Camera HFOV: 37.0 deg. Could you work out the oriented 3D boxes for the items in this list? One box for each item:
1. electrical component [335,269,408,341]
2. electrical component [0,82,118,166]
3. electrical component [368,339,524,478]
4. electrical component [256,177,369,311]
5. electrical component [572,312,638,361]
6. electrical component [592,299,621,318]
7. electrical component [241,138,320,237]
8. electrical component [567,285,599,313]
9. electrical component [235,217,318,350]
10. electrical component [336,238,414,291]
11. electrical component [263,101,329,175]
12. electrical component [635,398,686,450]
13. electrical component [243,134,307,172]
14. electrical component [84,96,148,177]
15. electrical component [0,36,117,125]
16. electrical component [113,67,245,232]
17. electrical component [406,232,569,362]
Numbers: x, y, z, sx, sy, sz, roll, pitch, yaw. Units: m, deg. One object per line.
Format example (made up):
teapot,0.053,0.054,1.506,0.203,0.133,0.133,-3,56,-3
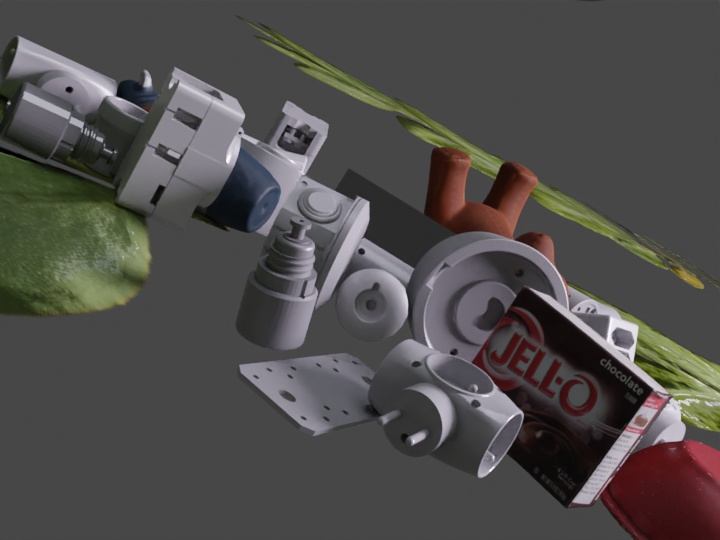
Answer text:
electrical component,0.011,0.022,0.727,0.048,0.048,0.062,32,6,6
electrical component,-0.193,-0.088,0.688,0.078,0.040,0.040,25,15,-25
electrical component,0.038,0.078,0.586,0.077,0.044,0.079,33,23,24
electrical component,-0.030,-0.018,0.706,0.051,0.080,0.080,26,13,3
electrical component,0.183,0.071,0.895,0.077,0.065,0.047,4,-10,45
electrical component,0.221,0.046,1.096,0.079,0.043,0.077,38,15,27
electrical component,-0.080,-0.065,0.851,0.099,0.064,0.099,30,0,0
electrical component,0.193,0.042,1.033,0.055,0.055,0.047,17,16,-46
electrical component,-0.043,0.008,0.599,0.040,0.078,0.040,15,21,-6
electrical component,0.000,0.000,0.782,0.081,0.043,0.043,32,13,3
electrical component,-0.067,-0.127,1.068,0.050,0.055,0.089,29,13,-8
electrical component,0.224,0.120,0.832,0.077,0.044,0.079,18,18,-45
electrical component,-0.084,-0.092,0.941,0.065,0.044,0.044,24,14,-10
electrical component,-0.167,-0.090,0.739,0.040,0.046,0.040,29,13,-8
electrical component,-0.214,-0.125,0.765,0.077,0.044,0.079,22,16,-32
electrical component,-0.116,-0.077,0.707,0.056,0.089,0.050,25,14,-23
electrical component,0.083,0.025,0.746,0.108,0.108,0.060,27,8,-15
